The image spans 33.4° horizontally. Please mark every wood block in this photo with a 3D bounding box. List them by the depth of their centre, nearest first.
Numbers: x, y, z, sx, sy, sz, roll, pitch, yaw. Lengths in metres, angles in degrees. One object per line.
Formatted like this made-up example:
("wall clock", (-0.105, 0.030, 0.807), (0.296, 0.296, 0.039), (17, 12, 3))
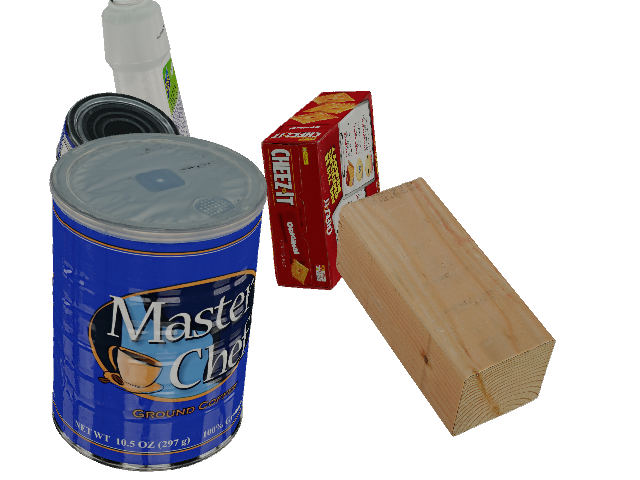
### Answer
("wood block", (0.102, 0.054, 0.934), (0.090, 0.206, 0.091), (-21, -37, -19))

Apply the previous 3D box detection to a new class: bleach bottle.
("bleach bottle", (-0.153, -0.123, 0.961), (0.068, 0.251, 0.102), (-6, 37, -1))

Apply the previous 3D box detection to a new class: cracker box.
("cracker box", (0.006, -0.062, 1.184), (0.072, 0.164, 0.213), (1, 22, 19))

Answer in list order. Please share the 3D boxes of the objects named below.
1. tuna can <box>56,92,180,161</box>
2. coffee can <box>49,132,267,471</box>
("tuna can", (-0.143, -0.067, 0.765), (0.086, 0.086, 0.034), (0, -43, -28))
("coffee can", (-0.084, 0.030, 0.542), (0.102, 0.140, 0.103), (6, 30, -4))
